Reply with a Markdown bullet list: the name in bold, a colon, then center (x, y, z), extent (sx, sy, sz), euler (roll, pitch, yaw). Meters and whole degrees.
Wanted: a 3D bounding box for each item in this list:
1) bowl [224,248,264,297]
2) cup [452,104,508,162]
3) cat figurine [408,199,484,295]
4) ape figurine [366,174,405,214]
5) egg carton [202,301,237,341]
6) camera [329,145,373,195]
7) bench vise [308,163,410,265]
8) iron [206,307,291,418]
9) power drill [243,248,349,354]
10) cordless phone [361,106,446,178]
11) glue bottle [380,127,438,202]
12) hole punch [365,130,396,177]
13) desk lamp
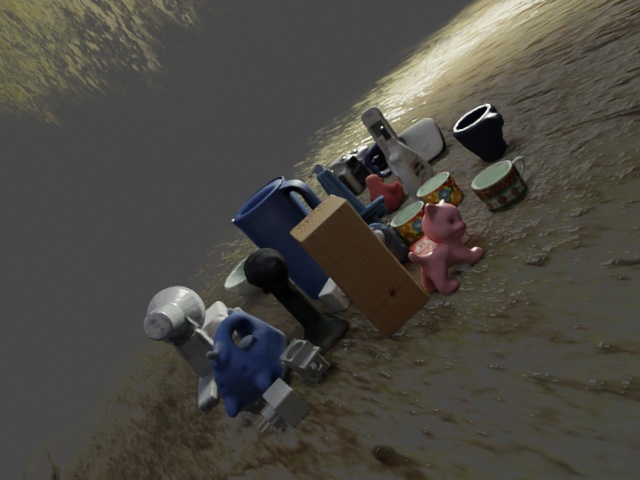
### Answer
- **bowl**: center (-0.157, 0.088, 1.452), extent (0.167, 0.075, 0.167), euler (-37, 18, 14)
- **cup**: center (0.320, -0.197, 1.084), extent (0.092, 0.095, 0.117), euler (-46, 18, -15)
- **cat figurine**: center (0.180, 0.000, 0.864), extent (0.128, 0.118, 0.067), euler (-48, 18, -21)
- **ape figurine**: center (0.137, -0.108, 1.267), extent (0.077, 0.092, 0.076), euler (-27, 22, 39)
- **egg carton**: center (-0.249, 0.210, 1.361), extent (0.107, 0.069, 0.150), euler (-42, 17, -3)
- **camera**: center (0.074, -0.189, 1.590), extent (0.136, 0.101, 0.143), euler (-20, 27, 50)
- **bench vise**: center (0.076, -0.053, 1.044), extent (0.121, 0.220, 0.207), euler (-45, 18, -13)
- **iron**: center (-0.137, 0.191, 1.039), extent (0.118, 0.141, 0.258), euler (-37, 17, 13)
- **power drill**: center (-0.050, 0.093, 0.976), extent (0.076, 0.209, 0.229), euler (-45, 18, -13)
- **cordless phone**: center (0.193, -0.250, 1.337), extent (0.147, 0.185, 0.094), euler (-33, 19, 26)
- **glue bottle**: center (0.176, -0.163, 1.179), extent (0.037, 0.173, 0.078), euler (-20, 27, 49)
- **hole punch**: center (0.164, -0.226, 1.501), extent (0.109, 0.091, 0.101), euler (-43, 17, -4)
- **desk lamp**: center (-0.267, 0.204, 1.166), extent (0.118, 0.214, 0.203), euler (-41, 17, 0)
